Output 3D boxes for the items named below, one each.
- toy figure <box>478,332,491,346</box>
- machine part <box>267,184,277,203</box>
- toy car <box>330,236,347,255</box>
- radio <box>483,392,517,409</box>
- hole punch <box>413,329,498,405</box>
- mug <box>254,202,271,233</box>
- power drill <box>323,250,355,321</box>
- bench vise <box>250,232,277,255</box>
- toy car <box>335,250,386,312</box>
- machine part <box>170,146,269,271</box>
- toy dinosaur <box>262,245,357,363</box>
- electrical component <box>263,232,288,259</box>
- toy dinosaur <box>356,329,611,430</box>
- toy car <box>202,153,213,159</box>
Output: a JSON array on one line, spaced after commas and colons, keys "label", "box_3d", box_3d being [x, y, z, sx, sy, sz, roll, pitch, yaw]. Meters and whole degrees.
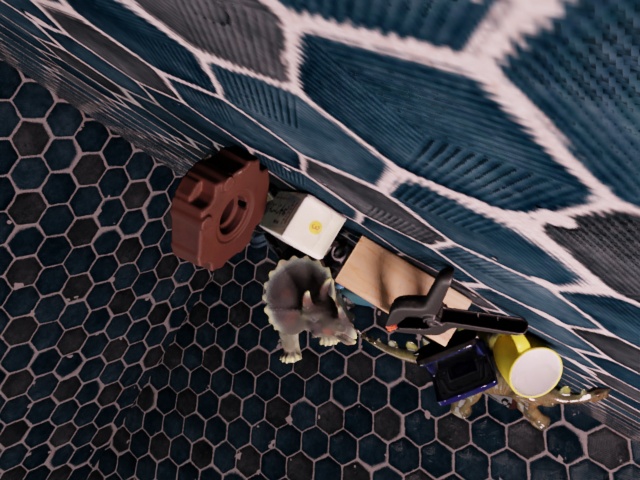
[{"label": "toy figure", "box_3d": [0.314, 0.201, 1.154, 0.180, 0.082, 0.089, 22, -166, 15]}, {"label": "machine part", "box_3d": [-0.141, -0.070, 0.967, 0.084, 0.139, 0.039, 27, -132, -81]}, {"label": "toy car", "box_3d": [-0.002, -0.004, 1.177, 0.089, 0.053, 0.202, 35, 177, -12]}, {"label": "radio", "box_3d": [0.372, 0.272, 1.219, 0.230, 0.073, 0.131, 28, -146, 26]}, {"label": "hole punch", "box_3d": [0.233, 0.209, 0.911, 0.092, 0.142, 0.116, 61, -163, 2]}, {"label": "mug", "box_3d": [-0.145, -0.063, 1.119, 0.107, 0.109, 0.080, 38, 162, 53]}, {"label": "power drill", "box_3d": [0.035, 0.131, 1.303, 0.086, 0.207, 0.232, -6, -158, 13]}, {"label": "bench vise", "box_3d": [-0.132, -0.023, 1.298, 0.224, 0.129, 0.240, -1, 135, 53]}, {"label": "toy car", "box_3d": [0.089, 0.068, 1.023, 0.102, 0.109, 0.162, 52, 159, -24]}, {"label": "machine part", "box_3d": [-0.137, -0.042, 0.760, 0.056, 0.179, 0.179, 26, 175, 17]}, {"label": "toy dinosaur", "box_3d": [-0.030, 0.075, 0.966, 0.131, 0.192, 0.405, -9, -155, -2]}, {"label": "electrical component", "box_3d": [-0.078, -0.012, 1.130, 0.119, 0.075, 0.047, 60, 173, 16]}, {"label": "toy dinosaur", "box_3d": [0.298, 0.249, 1.045, 0.472, 0.105, 0.198, 1, 127, 28]}, {"label": "toy car", "box_3d": [-0.188, -0.122, 1.030, 0.073, 0.056, 0.202, 33, 179, -2]}]
